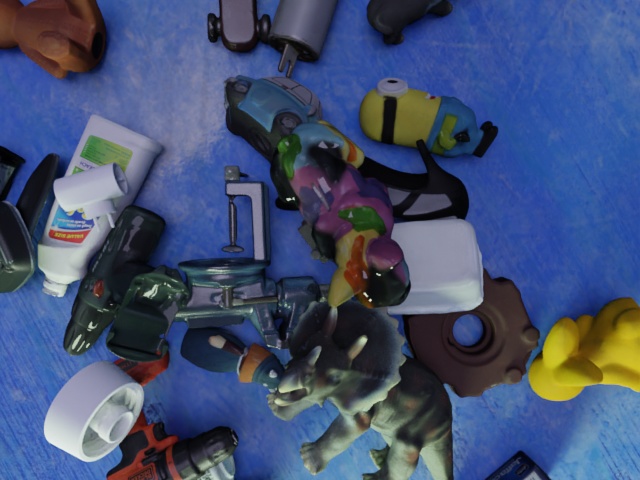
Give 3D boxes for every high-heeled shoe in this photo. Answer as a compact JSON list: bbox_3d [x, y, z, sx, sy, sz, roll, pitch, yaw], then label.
[{"bbox_3d":[0.074,-0.047,0.744,0.249,0.086,0.145,-17,120,18],"label":"high-heeled shoe"}]

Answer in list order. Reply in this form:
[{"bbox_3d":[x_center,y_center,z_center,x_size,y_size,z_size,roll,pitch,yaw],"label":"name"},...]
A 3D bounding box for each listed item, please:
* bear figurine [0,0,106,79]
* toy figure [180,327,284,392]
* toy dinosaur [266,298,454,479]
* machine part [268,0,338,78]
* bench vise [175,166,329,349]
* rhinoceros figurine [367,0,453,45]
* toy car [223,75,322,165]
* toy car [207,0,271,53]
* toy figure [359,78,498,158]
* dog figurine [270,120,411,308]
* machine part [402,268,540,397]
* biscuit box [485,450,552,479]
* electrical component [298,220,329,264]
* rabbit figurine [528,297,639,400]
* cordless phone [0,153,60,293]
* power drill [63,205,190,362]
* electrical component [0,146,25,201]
[{"bbox_3d":[-0.398,-0.298,0.722,0.196,0.132,0.120,17,85,-4],"label":"bear figurine"},{"bbox_3d":[-0.112,0.160,0.730,0.155,0.064,0.058,19,77,3],"label":"toy figure"},{"bbox_3d":[0.084,0.199,0.644,0.404,0.131,0.192,33,105,-32],"label":"toy dinosaur"},{"bbox_3d":[-0.011,-0.338,0.735,0.079,0.079,0.243,17,88,2],"label":"machine part"},{"bbox_3d":[-0.088,0.023,0.709,0.224,0.129,0.240,-2,93,-1],"label":"bench vise"},{"bbox_3d":[0.146,-0.342,0.714,0.190,0.112,0.073,-31,86,9],"label":"rhinoceros figurine"},{"bbox_3d":[-0.052,-0.165,0.727,0.162,0.109,0.103,41,65,13],"label":"toy car"},{"bbox_3d":[-0.116,-0.364,0.750,0.089,0.053,0.202,-4,92,-3],"label":"toy car"},{"bbox_3d":[0.141,-0.156,0.724,0.180,0.082,0.089,22,87,0],"label":"toy figure"},{"bbox_3d":[0.024,-0.023,0.587,0.108,0.219,0.191,-35,114,14],"label":"dog figurine"},{"bbox_3d":[0.201,0.123,0.726,0.179,0.056,0.179,0,88,3],"label":"machine part"},{"bbox_3d":[0.222,0.374,0.715,0.203,0.063,0.059,-40,87,0],"label":"biscuit box"},{"bbox_3d":[-0.001,-0.002,0.718,0.021,0.094,0.063,-39,88,21],"label":"electrical component"},{"bbox_3d":[0.344,0.155,0.679,0.173,0.162,0.122,-34,59,27],"label":"rabbit figurine"},{"bbox_3d":[-0.420,-0.029,0.740,0.088,0.147,0.184,29,54,-30],"label":"cordless phone"},{"bbox_3d":[-0.249,0.078,0.682,0.086,0.207,0.232,26,89,-32],"label":"power drill"},{"bbox_3d":[-0.471,-0.076,0.744,0.048,0.075,0.119,30,92,1],"label":"electrical component"}]
